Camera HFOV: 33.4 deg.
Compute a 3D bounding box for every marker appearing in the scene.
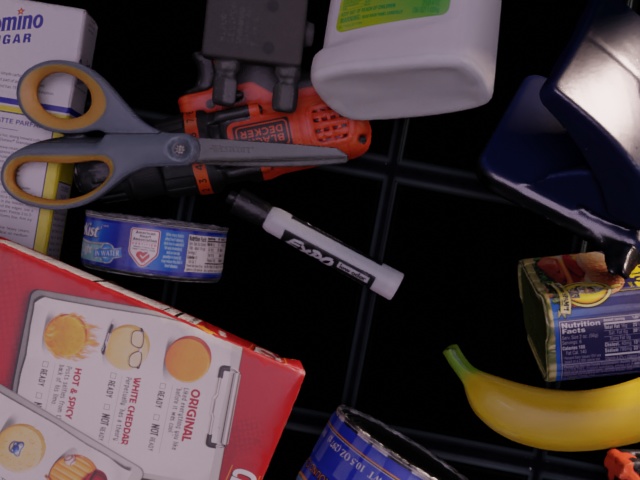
[{"bbox_3d":[-0.004,0.001,0.669,0.121,0.020,0.020,29,90,1],"label":"marker"}]

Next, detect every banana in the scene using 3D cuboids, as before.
[{"bbox_3d":[0.177,0.094,0.656,0.198,0.037,0.069,-3,92,1],"label":"banana"}]

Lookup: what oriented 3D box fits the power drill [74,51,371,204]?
[{"bbox_3d":[-0.073,-0.122,0.654,0.184,0.057,0.187,-11,92,-2],"label":"power drill"}]

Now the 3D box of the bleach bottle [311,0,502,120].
[{"bbox_3d":[0.059,-0.198,0.626,0.103,0.068,0.251,-3,69,23],"label":"bleach bottle"}]

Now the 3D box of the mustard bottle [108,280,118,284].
[{"bbox_3d":[-0.123,0.127,0.651,0.096,0.058,0.191,-29,89,-1],"label":"mustard bottle"}]

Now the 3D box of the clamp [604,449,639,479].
[{"bbox_3d":[0.236,0.192,0.648,0.171,0.039,0.120,30,86,-7],"label":"clamp"}]

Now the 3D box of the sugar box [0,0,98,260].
[{"bbox_3d":[-0.199,-0.060,0.661,0.093,0.048,0.176,10,86,1],"label":"sugar box"}]

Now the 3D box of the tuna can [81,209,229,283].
[{"bbox_3d":[-0.099,0.004,0.638,0.086,0.086,0.034,7,91,1],"label":"tuna can"}]

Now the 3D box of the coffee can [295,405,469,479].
[{"bbox_3d":[0.018,0.183,0.626,0.103,0.103,0.140,31,90,1],"label":"coffee can"}]

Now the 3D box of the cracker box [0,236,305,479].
[{"bbox_3d":[-0.136,0.103,0.586,0.213,0.072,0.164,23,89,-1],"label":"cracker box"}]

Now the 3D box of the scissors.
[{"bbox_3d":[-0.091,-0.070,0.619,0.202,0.016,0.096,-12,91,5],"label":"scissors"}]

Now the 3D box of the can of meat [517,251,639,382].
[{"bbox_3d":[0.165,0.042,0.624,0.084,0.102,0.057,-6,106,3],"label":"can of meat"}]
